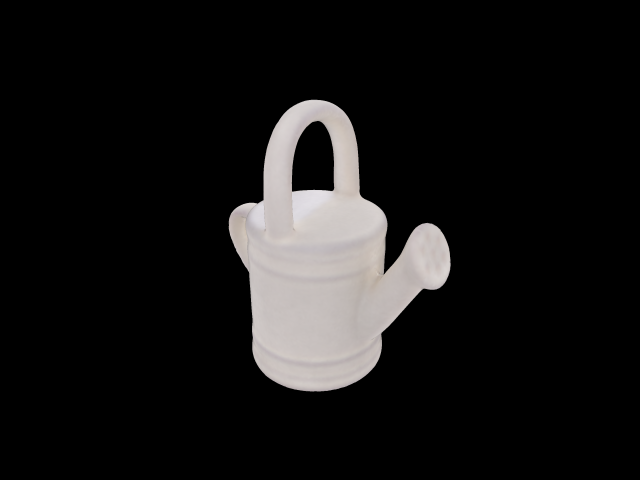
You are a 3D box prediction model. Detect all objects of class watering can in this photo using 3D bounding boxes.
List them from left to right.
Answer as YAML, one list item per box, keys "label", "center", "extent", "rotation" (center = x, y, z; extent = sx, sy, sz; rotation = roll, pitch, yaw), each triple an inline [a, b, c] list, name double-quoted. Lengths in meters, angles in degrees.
- label: "watering can"
  center: [0.005, 0.001, 0.402]
  extent: [0.172, 0.194, 0.101]
  rotation: [7, 28, 13]
